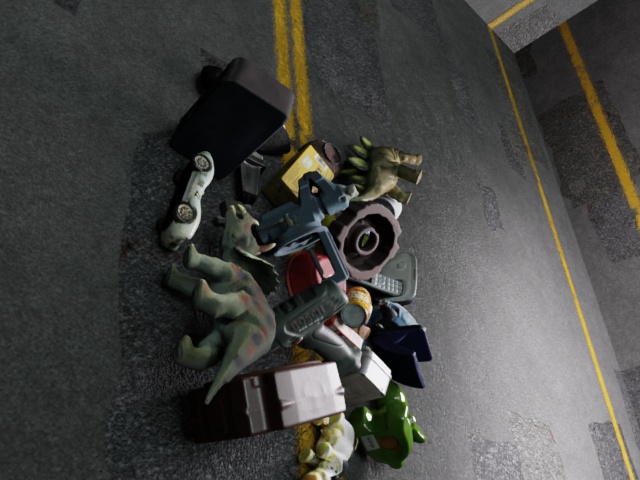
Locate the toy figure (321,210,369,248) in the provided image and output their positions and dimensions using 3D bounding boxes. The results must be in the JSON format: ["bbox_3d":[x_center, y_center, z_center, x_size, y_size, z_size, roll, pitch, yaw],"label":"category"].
[{"bbox_3d":[0.065,-0.016,1.250,0.180,0.082,0.089,32,79,-43],"label":"toy figure"}]

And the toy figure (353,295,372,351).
[{"bbox_3d":[0.080,0.182,1.159,0.058,0.064,0.154,16,55,-13],"label":"toy figure"}]

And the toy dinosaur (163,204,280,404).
[{"bbox_3d":[-0.130,0.109,0.832,0.192,0.131,0.405,17,31,-30],"label":"toy dinosaur"}]

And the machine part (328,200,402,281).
[{"bbox_3d":[0.095,-0.002,1.191,0.179,0.179,0.056,28,4,-36],"label":"machine part"}]

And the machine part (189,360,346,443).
[{"bbox_3d":[-0.080,0.242,0.819,0.201,0.201,0.087,7,67,-47],"label":"machine part"}]

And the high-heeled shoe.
[{"bbox_3d":[-0.164,-0.282,1.183,0.145,0.086,0.248,50,6,38],"label":"high-heeled shoe"}]

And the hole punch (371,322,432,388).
[{"bbox_3d":[0.170,0.248,1.138,0.092,0.116,0.142,-68,143,-48],"label":"hole punch"}]

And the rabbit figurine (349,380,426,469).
[{"bbox_3d":[0.153,0.362,1.096,0.159,0.121,0.170,56,23,-14],"label":"rabbit figurine"}]

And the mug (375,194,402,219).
[{"bbox_3d":[0.168,-0.092,1.428,0.109,0.081,0.107,51,28,5],"label":"mug"}]

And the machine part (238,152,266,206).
[{"bbox_3d":[-0.147,-0.135,1.114,0.084,0.039,0.139,32,44,-40],"label":"machine part"}]

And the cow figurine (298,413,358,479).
[{"bbox_3d":[0.016,0.396,0.953,0.098,0.068,0.167,53,39,-22],"label":"cow figurine"}]

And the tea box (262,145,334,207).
[{"bbox_3d":[-0.045,-0.127,1.201,0.098,0.068,0.170,51,39,-13],"label":"tea box"}]

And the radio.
[{"bbox_3d":[-0.166,-0.217,0.987,0.131,0.229,0.073,32,46,-27],"label":"radio"}]

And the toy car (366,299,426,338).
[{"bbox_3d":[0.171,0.200,1.231,0.161,0.109,0.103,49,26,-3],"label":"toy car"}]

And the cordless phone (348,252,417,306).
[{"bbox_3d":[0.140,0.077,1.294,0.184,0.088,0.147,23,50,-16],"label":"cordless phone"}]

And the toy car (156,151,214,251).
[{"bbox_3d":[-0.233,-0.074,0.944,0.056,0.073,0.202,32,47,-29],"label":"toy car"}]

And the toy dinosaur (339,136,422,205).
[{"bbox_3d":[0.151,-0.169,1.364,0.199,0.105,0.471,21,26,2],"label":"toy dinosaur"}]

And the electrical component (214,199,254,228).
[{"bbox_3d":[-0.169,-0.049,1.046,0.094,0.021,0.063,3,66,-47],"label":"electrical component"}]

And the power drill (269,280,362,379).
[{"bbox_3d":[-0.030,0.190,0.972,0.207,0.232,0.086,54,-7,-28],"label":"power drill"}]

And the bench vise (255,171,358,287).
[{"bbox_3d":[-0.002,-0.005,1.062,0.129,0.224,0.240,100,-34,-77],"label":"bench vise"}]
